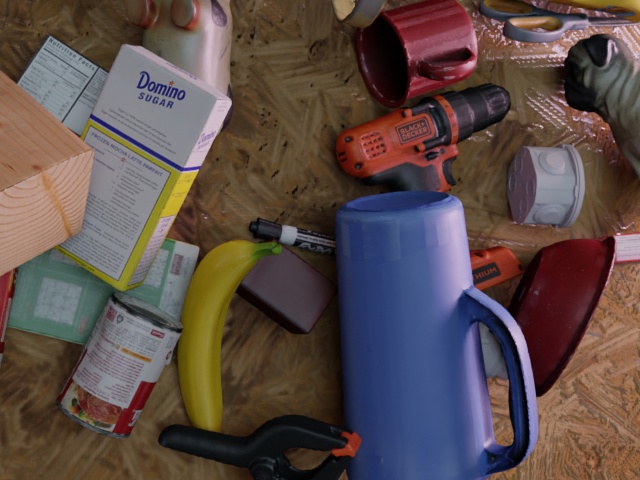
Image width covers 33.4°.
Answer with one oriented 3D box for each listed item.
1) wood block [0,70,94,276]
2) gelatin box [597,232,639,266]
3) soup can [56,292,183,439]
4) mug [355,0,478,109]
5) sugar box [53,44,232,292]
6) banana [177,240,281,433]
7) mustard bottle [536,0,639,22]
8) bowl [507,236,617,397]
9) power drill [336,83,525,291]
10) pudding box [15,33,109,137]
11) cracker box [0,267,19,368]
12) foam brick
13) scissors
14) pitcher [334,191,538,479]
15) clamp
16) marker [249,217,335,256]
[{"bbox_3d":[-0.277,-0.080,0.806,0.206,0.091,0.090,39,46,19],"label":"wood block"},{"bbox_3d":[0.303,0.008,1.039,0.089,0.073,0.030,-5,86,-17],"label":"gelatin box"},{"bbox_3d":[-0.165,0.103,0.881,0.068,0.068,0.102,27,91,-13],"label":"soup can"},{"bbox_3d":[0.096,-0.172,0.974,0.081,0.117,0.093,-20,121,-22],"label":"mug"},{"bbox_3d":[-0.150,-0.057,0.857,0.093,0.048,0.176,31,101,10],"label":"sugar box"},{"bbox_3d":[-0.091,0.077,0.906,0.037,0.070,0.198,-6,122,-45],"label":"banana"},{"bbox_3d":[0.269,-0.249,1.039,0.191,0.096,0.058,7,103,-17],"label":"mustard bottle"},{"bbox_3d":[0.208,0.059,0.970,0.055,0.162,0.162,25,78,4],"label":"bowl"},{"bbox_3d":[0.123,-0.043,1.000,0.184,0.057,0.187,-21,90,-18],"label":"power drill"},{"bbox_3d":[-0.223,-0.105,0.909,0.090,0.039,0.113,32,75,-9],"label":"pudding box"},{"bbox_3d":[-0.351,0.044,0.832,0.213,0.072,0.164,10,83,-10],"label":"cracker box"},{"bbox_3d":[-0.033,0.042,0.946,0.078,0.053,0.051,37,76,-12],"label":"foam brick"},{"bbox_3d":[0.236,-0.224,1.062,0.201,0.096,0.016,-19,134,-43],"label":"scissors"},{"bbox_3d":[0.086,0.085,0.902,0.149,0.145,0.243,-8,101,-12],"label":"pitcher"},{"bbox_3d":[-0.052,0.184,0.894,0.172,0.039,0.120,-29,103,18],"label":"clamp"},{"bbox_3d":[-0.006,0.001,0.974,0.121,0.020,0.020,13,81,-16],"label":"marker"}]
